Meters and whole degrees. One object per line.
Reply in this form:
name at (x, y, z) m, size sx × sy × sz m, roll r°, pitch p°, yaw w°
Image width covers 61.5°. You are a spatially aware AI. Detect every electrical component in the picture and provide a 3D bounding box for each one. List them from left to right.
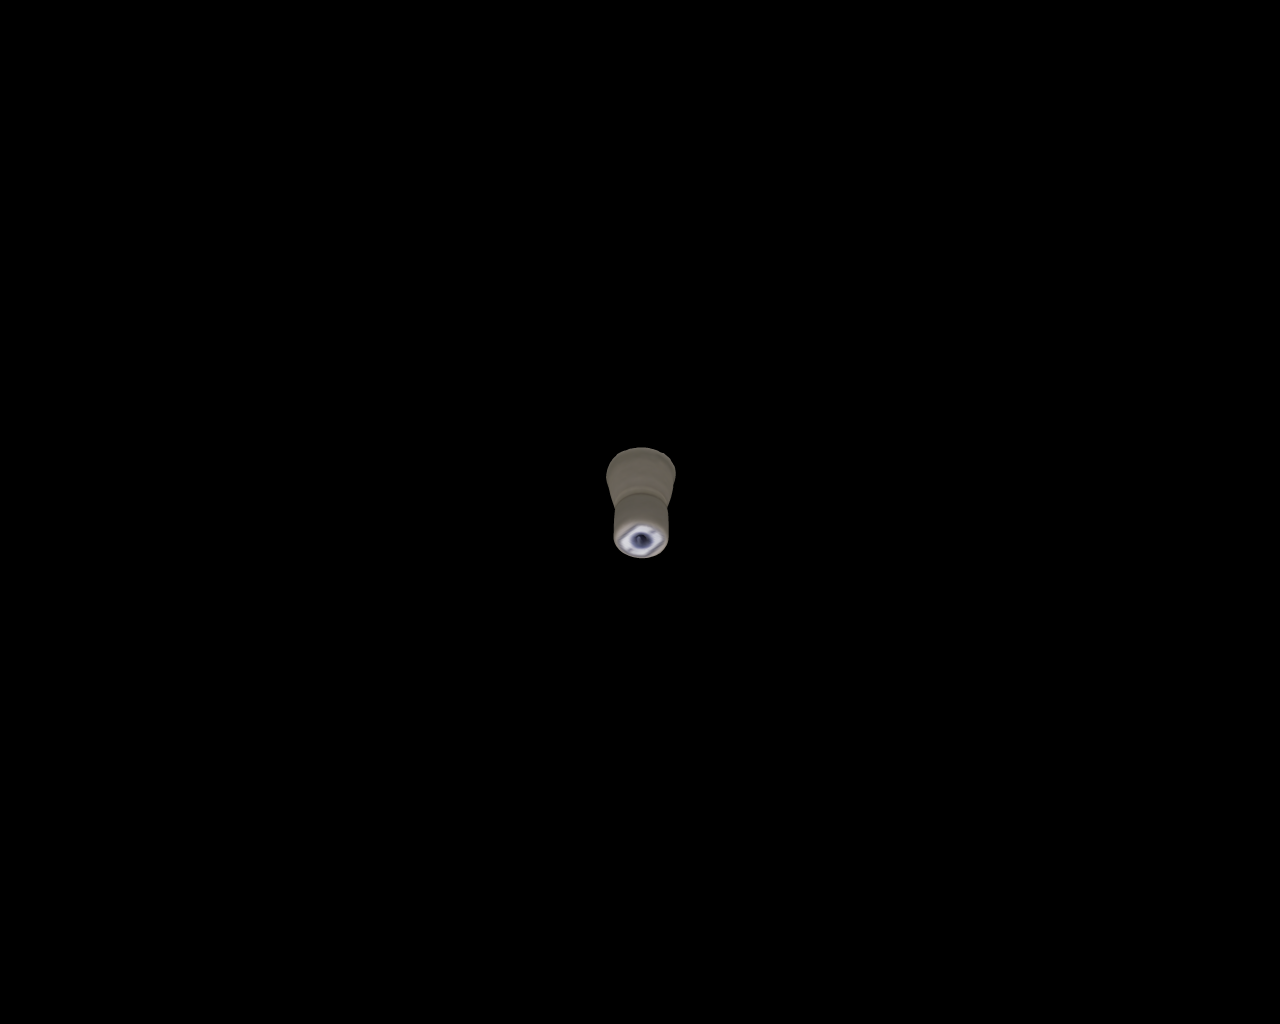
electrical component at (0.001, -0.003, 0.650) m, size 0.044 × 0.044 × 0.065 m, roll 0°, pitch 43°, yaw 0°
